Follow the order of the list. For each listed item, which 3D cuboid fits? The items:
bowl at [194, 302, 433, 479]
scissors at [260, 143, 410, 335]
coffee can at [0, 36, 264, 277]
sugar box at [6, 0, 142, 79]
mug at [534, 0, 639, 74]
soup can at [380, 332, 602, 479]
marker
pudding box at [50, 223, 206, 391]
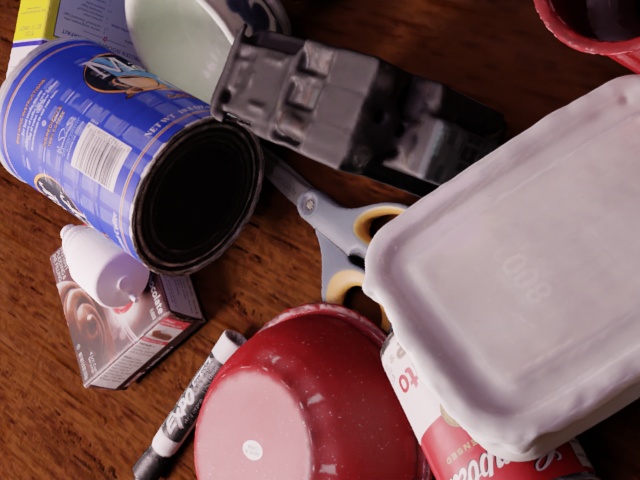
[{"bbox_3d":[-0.018,0.114,0.576,0.162,0.055,0.162,-5,82,43],"label":"bowl"},{"bbox_3d":[-0.004,0.001,0.628,0.202,0.016,0.096,23,96,43],"label":"scissors"},{"bbox_3d":[-0.119,-0.054,0.655,0.140,0.102,0.103,31,101,33],"label":"coffee can"},{"bbox_3d":[-0.165,-0.149,0.755,0.048,0.093,0.176,8,85,43],"label":"sugar box"},{"bbox_3d":[0.159,-0.125,0.468,0.093,0.081,0.117,40,107,40],"label":"mug"},{"bbox_3d":[0.078,0.084,0.501,0.069,0.068,0.102,-42,55,27],"label":"soup can"},{"bbox_3d":[-0.083,0.108,0.671,0.121,0.020,0.020,-55,50,17],"label":"marker"},{"bbox_3d":[-0.132,0.031,0.718,0.090,0.039,0.113,-41,56,26],"label":"pudding box"}]
